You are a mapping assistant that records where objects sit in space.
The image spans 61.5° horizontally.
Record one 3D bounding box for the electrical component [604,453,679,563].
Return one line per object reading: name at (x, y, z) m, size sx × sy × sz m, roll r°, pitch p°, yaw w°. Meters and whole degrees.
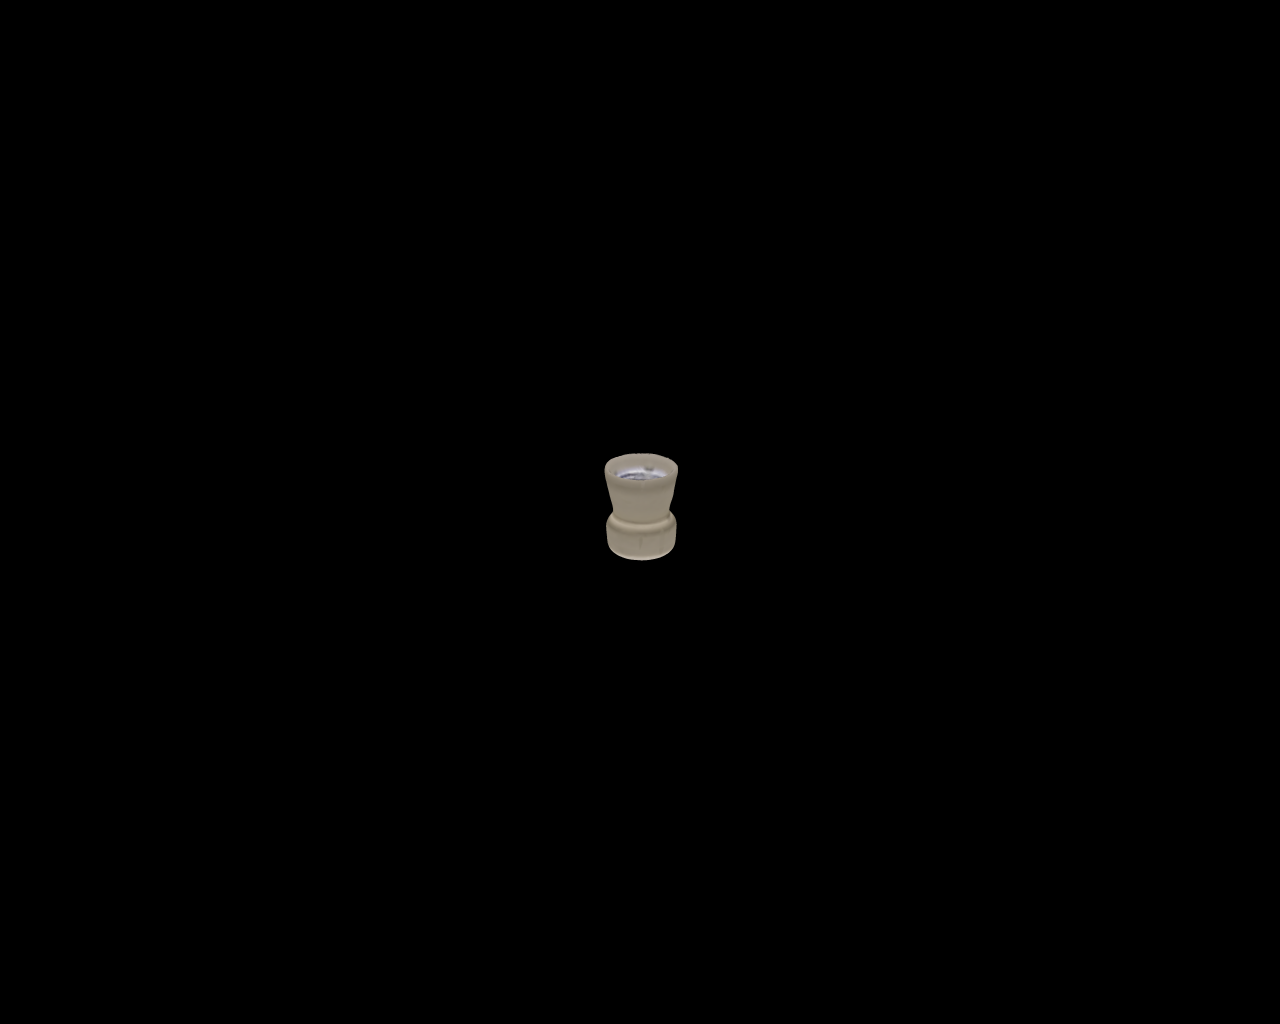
electrical component at (0.001, -0.003, 0.650) m, size 0.045 × 0.055 × 0.045 m, roll 0°, pitch 24°, yaw 0°
